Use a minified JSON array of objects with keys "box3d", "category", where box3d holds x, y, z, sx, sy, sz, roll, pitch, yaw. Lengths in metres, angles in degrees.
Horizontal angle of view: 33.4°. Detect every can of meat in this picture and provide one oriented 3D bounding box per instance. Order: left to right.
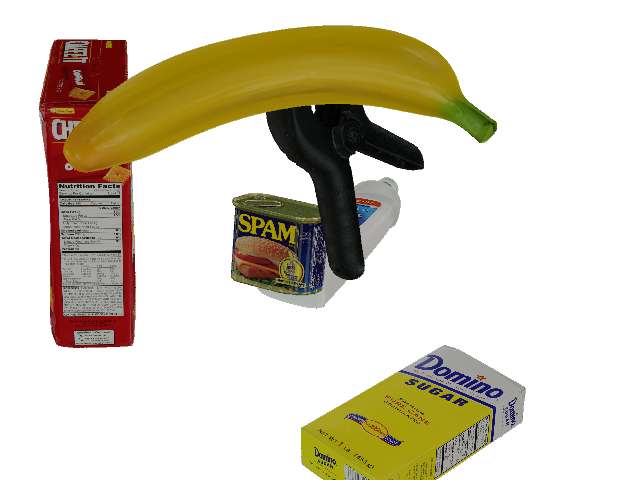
[{"box3d":[-0.042,0.004,1.082,0.102,0.084,0.057,14,18,27],"category":"can of meat"}]

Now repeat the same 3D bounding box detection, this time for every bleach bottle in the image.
[{"box3d":[0.023,-0.012,1.322,0.103,0.068,0.250,15,36,25],"category":"bleach bottle"}]

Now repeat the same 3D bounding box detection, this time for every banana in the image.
[{"box3d":[-0.020,-0.070,0.494,0.197,0.037,0.069,-7,44,-10],"category":"banana"}]

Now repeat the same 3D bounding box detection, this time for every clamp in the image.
[{"box3d":[0.007,-0.058,0.705,0.039,0.120,0.171,-6,-38,38],"category":"clamp"}]

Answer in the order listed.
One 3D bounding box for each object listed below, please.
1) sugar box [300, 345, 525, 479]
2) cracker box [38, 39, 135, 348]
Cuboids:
[{"box3d":[0.079,0.152,0.883,0.175,0.048,0.093,-27,39,-35],"category":"sugar box"},{"box3d":[-0.193,-0.042,0.891,0.072,0.214,0.164,-2,27,-11],"category":"cracker box"}]
